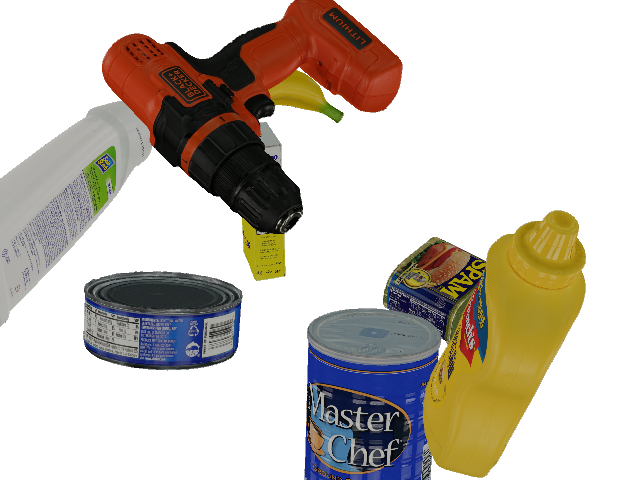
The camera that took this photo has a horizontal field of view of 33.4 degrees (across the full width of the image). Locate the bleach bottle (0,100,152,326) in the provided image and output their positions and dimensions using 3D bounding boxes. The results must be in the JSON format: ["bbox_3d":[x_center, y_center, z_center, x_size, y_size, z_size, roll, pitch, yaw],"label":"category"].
[{"bbox_3d":[-0.227,-0.041,0.946,0.068,0.103,0.250,27,53,20],"label":"bleach bottle"}]

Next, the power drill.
[{"bbox_3d":[-0.031,-0.098,0.747,0.187,0.184,0.057,-29,-25,-37],"label":"power drill"}]

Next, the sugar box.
[{"bbox_3d":[-0.074,-0.049,1.324,0.048,0.176,0.093,-9,25,-11],"label":"sugar box"}]

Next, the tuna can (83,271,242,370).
[{"bbox_3d":[-0.086,0.043,0.584,0.086,0.034,0.086,4,11,-1],"label":"tuna can"}]

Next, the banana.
[{"bbox_3d":[-0.052,-0.133,1.000,0.070,0.037,0.197,42,33,21],"label":"banana"}]

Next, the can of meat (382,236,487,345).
[{"bbox_3d":[0.124,0.048,1.068,0.084,0.057,0.101,28,44,30],"label":"can of meat"}]

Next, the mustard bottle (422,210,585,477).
[{"bbox_3d":[0.112,0.053,0.634,0.058,0.096,0.192,16,-43,0],"label":"mustard bottle"}]

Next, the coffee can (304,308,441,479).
[{"bbox_3d":[0.039,0.136,0.835,0.103,0.140,0.103,2,16,-1],"label":"coffee can"}]
